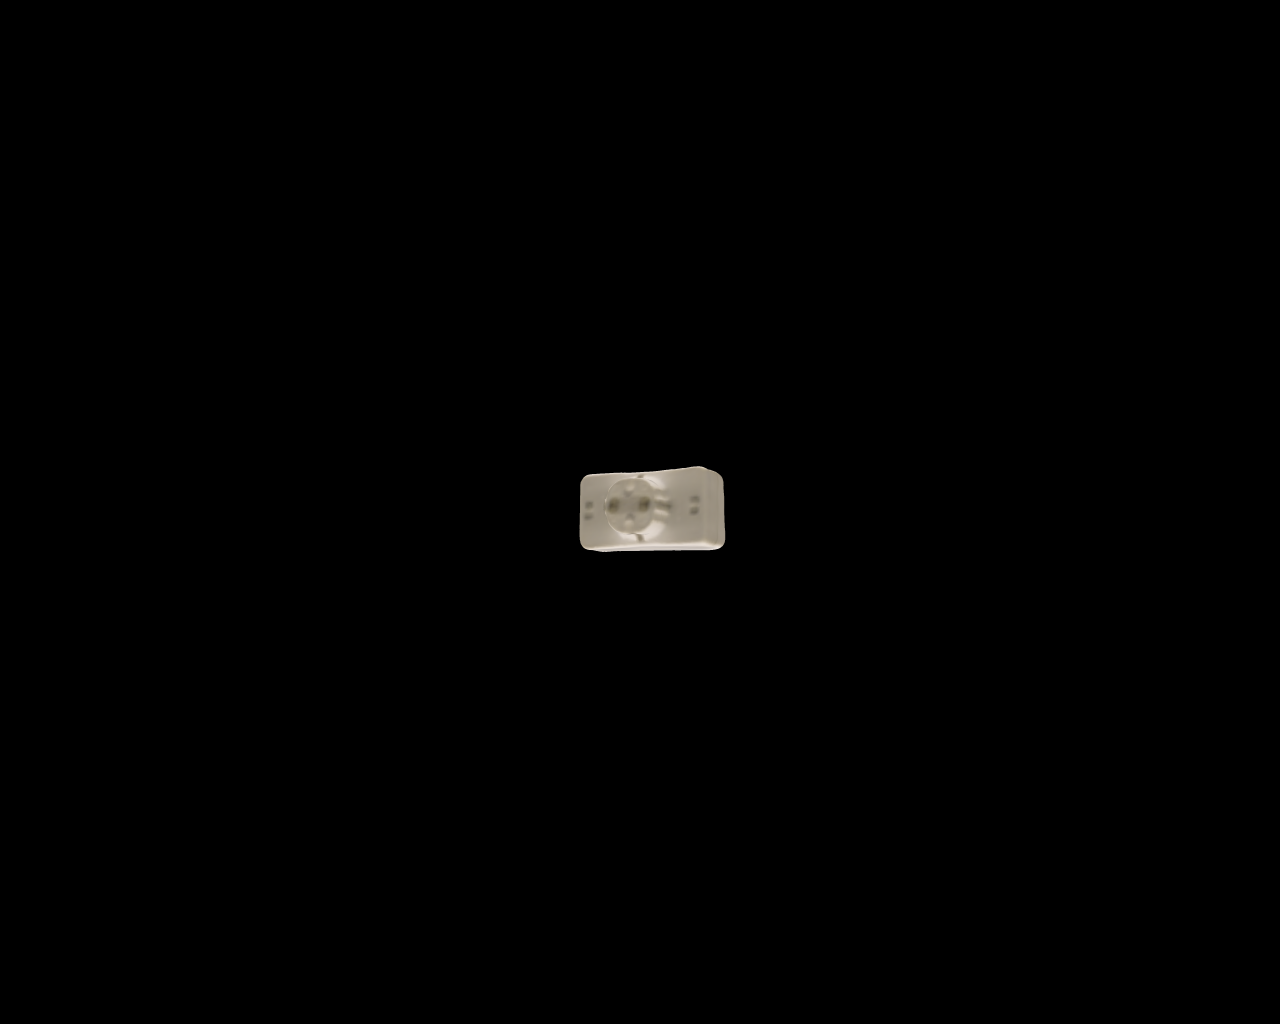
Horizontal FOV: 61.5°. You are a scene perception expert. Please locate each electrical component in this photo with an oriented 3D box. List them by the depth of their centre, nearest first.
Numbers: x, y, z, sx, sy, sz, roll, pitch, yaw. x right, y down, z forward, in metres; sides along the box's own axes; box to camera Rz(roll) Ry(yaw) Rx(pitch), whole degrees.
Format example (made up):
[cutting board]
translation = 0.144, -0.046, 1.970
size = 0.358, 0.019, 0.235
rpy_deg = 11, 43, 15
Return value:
[electrical component]
translation = 0.001, -0.003, 0.650
size = 0.083, 0.047, 0.076
rpy_deg = -3, -7, 22
